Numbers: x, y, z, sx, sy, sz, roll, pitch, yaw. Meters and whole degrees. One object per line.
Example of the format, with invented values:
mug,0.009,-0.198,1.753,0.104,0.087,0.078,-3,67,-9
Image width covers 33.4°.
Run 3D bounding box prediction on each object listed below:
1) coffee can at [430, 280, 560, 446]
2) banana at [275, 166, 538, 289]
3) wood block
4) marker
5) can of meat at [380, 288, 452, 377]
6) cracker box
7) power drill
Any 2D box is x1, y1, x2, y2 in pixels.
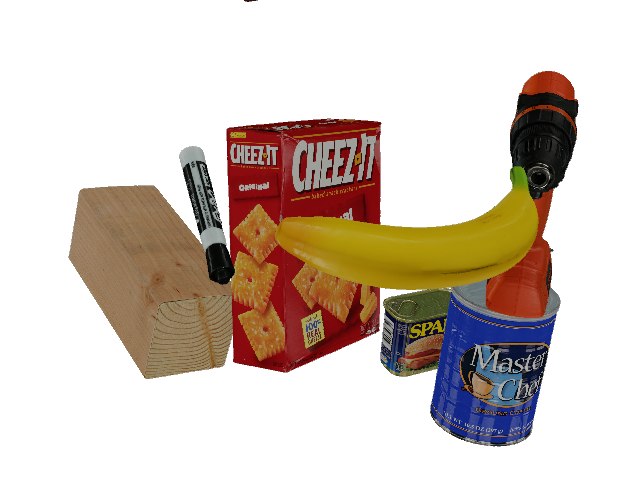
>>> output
coffee can,0.166,0.111,1.029,0.103,0.140,0.103,6,22,-3
banana,0.068,0.000,0.649,0.197,0.037,0.070,-12,46,-34
wood block,-0.171,0.035,1.077,0.090,0.091,0.206,-5,35,-35
marker,-0.083,-0.019,0.776,0.020,0.121,0.020,-12,-35,-9
can of meat,0.124,0.113,1.307,0.101,0.084,0.057,-9,30,-25
cracker box,-0.009,-0.002,0.992,0.072,0.214,0.163,7,12,34
power drill,0.179,-0.031,0.899,0.057,0.188,0.184,11,31,11
